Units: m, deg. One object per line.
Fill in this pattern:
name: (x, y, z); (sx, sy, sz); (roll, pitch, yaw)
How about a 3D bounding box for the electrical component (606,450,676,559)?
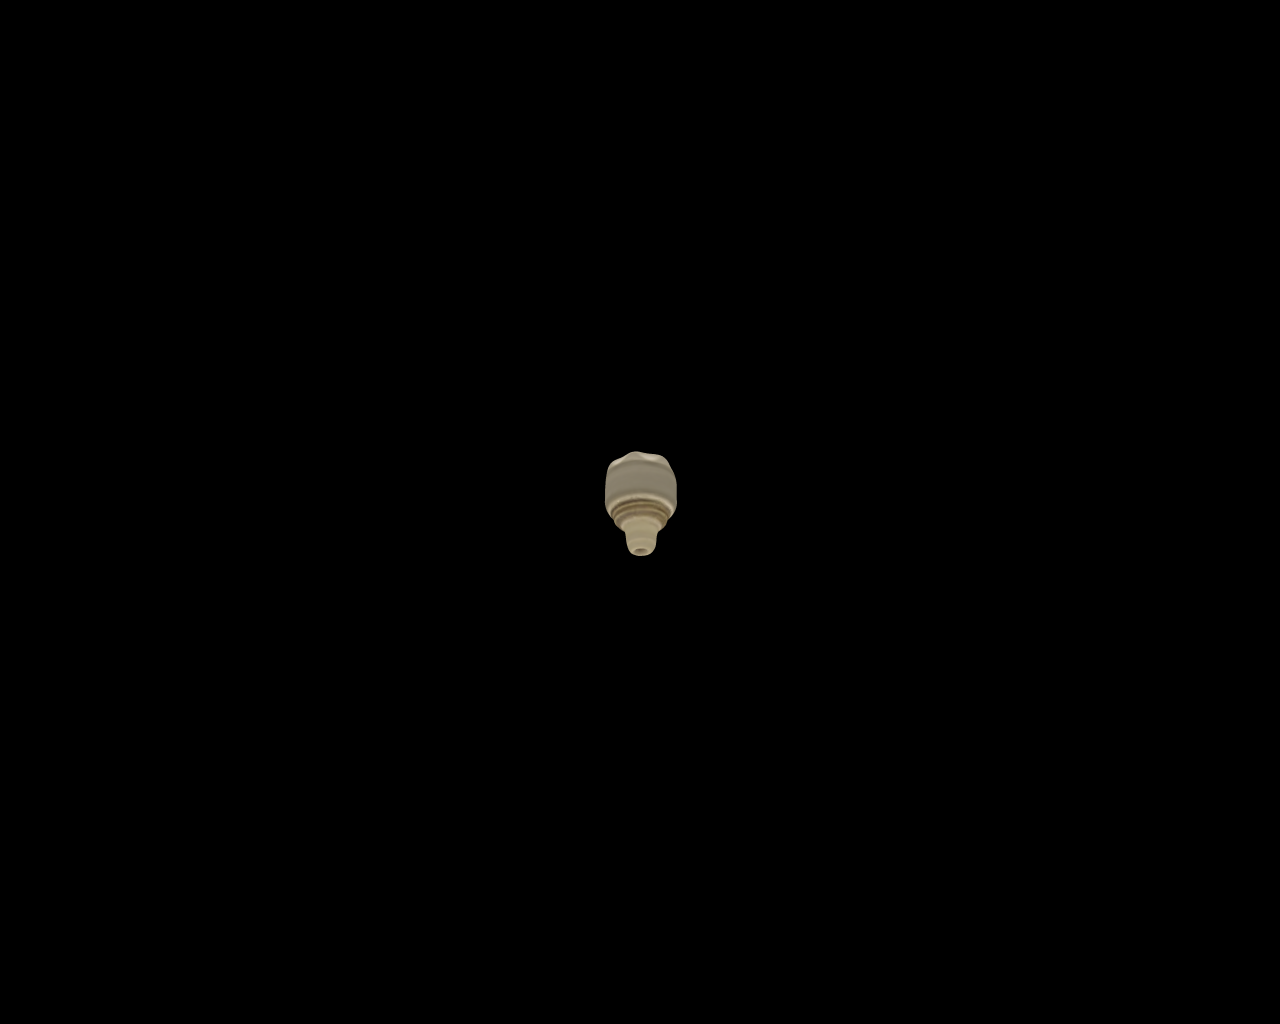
electrical component: (0.001, -0.003, 0.650); (0.043, 0.062, 0.043); (0, -28, 0)
